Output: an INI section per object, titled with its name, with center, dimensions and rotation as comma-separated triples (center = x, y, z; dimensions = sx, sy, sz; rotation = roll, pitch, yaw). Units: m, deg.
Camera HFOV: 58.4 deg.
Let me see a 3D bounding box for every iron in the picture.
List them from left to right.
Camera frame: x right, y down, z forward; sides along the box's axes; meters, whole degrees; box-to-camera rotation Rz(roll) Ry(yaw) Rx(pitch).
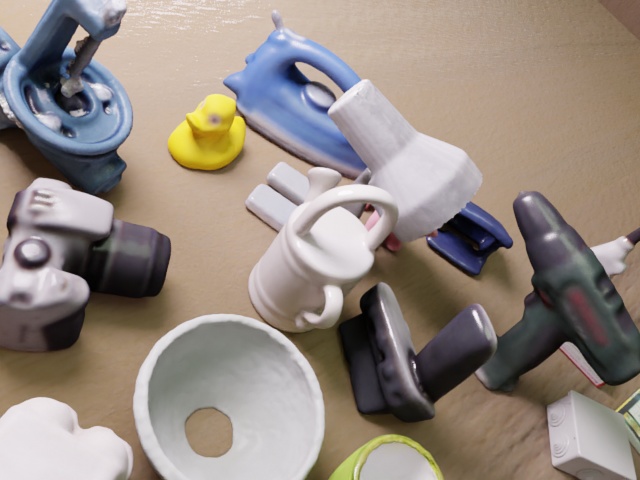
[iron]
center = 0.006, -0.196, 0.797
dimensions = 0.258, 0.141, 0.119
rotation = 31, 44, -7

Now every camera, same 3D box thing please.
[camera]
center = -0.205, 0.019, 0.509
dimensions = 0.137, 0.100, 0.143
rotation = 13, 49, -24

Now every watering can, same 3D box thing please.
[watering can]
center = 0.003, 0.002, 0.593
dimensions = 0.101, 0.193, 0.172
rotation = -8, 60, -37

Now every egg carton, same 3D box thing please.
[egg carton]
center = -0.207, 0.185, 0.393
dimensions = 0.107, 0.069, 0.150
rotation = 33, 44, -6

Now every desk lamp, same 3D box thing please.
[desk lamp]
center = 0.049, -0.067, 0.665
dimensions = 0.203, 0.213, 0.118
rotation = 35, 43, -3

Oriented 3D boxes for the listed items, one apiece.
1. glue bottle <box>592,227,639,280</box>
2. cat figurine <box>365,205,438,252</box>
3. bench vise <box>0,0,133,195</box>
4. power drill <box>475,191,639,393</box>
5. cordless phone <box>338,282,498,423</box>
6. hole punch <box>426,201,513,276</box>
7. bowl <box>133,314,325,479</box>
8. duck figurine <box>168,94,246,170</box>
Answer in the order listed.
[glue bottle]
center = 0.414, 0.036, 0.851
dimensions = 0.037, 0.173, 0.078
rotation = -25, 71, -43
[cat figurine]
center = 0.107, -0.045, 0.755
dimensions = 0.067, 0.117, 0.127
rotation = 12, 49, -25
[bench vise]
center = -0.264, -0.161, 0.532
dimensions = 0.208, 0.219, 0.121
rotation = 24, 45, -15
[power drill]
center = 0.253, 0.084, 0.679
dimensions = 0.076, 0.208, 0.229
rotation = -25, 71, -43
[cordless phone]
center = 0.107, 0.095, 0.590
dimensions = 0.094, 0.185, 0.147
rotation = 2, 54, -32
[hole punch]
center = 0.220, -0.024, 0.831
dimensions = 0.109, 0.091, 0.101
rotation = 34, 44, -5
[bowl]
center = -0.084, 0.153, 0.497
dimensions = 0.168, 0.074, 0.167
rotation = 18, 47, -20
[duck figurine]
center = -0.129, -0.141, 0.702
dimensions = 0.105, 0.086, 0.077
rotation = -26, 71, -44
